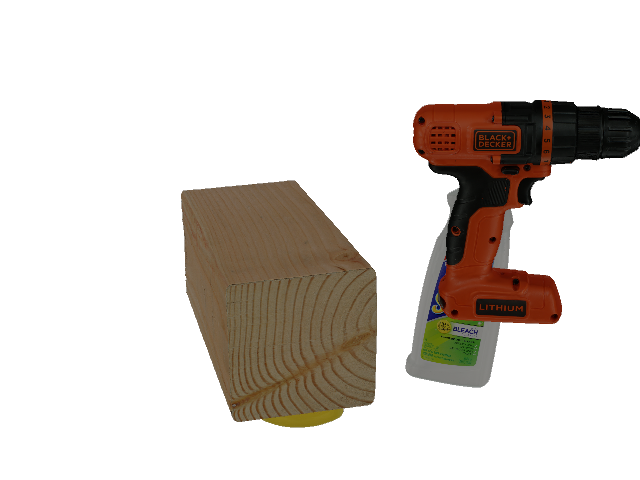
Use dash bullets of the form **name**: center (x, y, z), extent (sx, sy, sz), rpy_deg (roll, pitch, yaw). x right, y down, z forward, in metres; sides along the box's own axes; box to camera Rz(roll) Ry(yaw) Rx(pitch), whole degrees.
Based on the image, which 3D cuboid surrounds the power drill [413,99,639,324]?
- **power drill**: center (0.169, -0.025, 0.889), extent (0.184, 0.188, 0.057), rpy_deg (2, 20, 9)

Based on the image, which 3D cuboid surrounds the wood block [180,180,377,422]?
- **wood block**: center (-0.034, 0.031, 0.716), extent (0.090, 0.090, 0.206), rpy_deg (-5, 19, -13)

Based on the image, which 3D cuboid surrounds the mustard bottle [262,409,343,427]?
- **mustard bottle**: center (-0.029, 0.136, 1.239), extent (0.096, 0.058, 0.191), rpy_deg (-3, 30, -4)

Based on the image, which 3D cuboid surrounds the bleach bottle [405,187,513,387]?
- **bleach bottle**: center (0.161, 0.037, 1.217), extent (0.103, 0.251, 0.068), rpy_deg (9, 15, 15)
